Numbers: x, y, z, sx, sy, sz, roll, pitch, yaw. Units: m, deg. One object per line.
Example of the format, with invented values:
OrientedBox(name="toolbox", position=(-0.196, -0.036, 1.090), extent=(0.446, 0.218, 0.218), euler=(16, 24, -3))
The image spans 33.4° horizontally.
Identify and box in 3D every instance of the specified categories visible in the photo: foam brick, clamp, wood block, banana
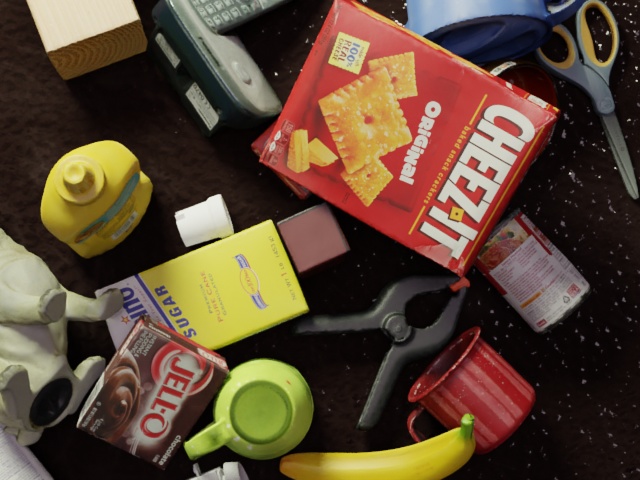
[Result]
OrientedBox(name="foam brick", position=(-0.006, 0.001, 0.985), extent=(0.051, 0.078, 0.053), euler=(-25, 84, -3))
OrientedBox(name="clamp", position=(0.060, 0.080, 0.997), extent=(0.171, 0.039, 0.120), euler=(-43, 93, -11))
OrientedBox(name="wood block", position=(-0.243, -0.269, 1.003), extent=(0.090, 0.090, 0.206), euler=(-22, 84, -6))
OrientedBox(name="banana", position=(0.061, 0.197, 0.957), extent=(0.198, 0.037, 0.069), euler=(-20, 116, 25))

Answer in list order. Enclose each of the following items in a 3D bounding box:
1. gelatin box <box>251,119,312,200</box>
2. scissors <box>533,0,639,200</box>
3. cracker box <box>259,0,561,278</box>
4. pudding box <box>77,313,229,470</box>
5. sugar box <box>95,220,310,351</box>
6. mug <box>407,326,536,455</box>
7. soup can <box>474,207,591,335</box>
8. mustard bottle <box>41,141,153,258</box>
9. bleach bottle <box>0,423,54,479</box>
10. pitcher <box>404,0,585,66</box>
OrientedBox(name="gelatin box", position=(-0.010, -0.094, 1.020), extent=(0.089, 0.030, 0.073), euler=(-45, 86, -8))
OrientedBox(name="scissors", position=(0.259, -0.138, 1.047), extent=(0.096, 0.016, 0.202), euler=(-1, 82, -1))
OrientedBox(name="cracker box", position=(0.075, -0.091, 0.933), extent=(0.214, 0.072, 0.164), euler=(30, 107, 8))
OrientedBox(name="pudding box", position=(-0.147, 0.134, 0.942), extent=(0.090, 0.039, 0.113), euler=(31, 102, -17))
OrientedBox(name="sugar box", position=(-0.108, 0.057, 0.983), extent=(0.176, 0.048, 0.093), euler=(-23, 85, -3))
OrientedBox(name="mug", position=(0.132, 0.148, 0.970), extent=(0.081, 0.093, 0.117), euler=(44, 98, -2))
OrientedBox(name="soup can", position=(0.194, 0.029, 0.995), extent=(0.068, 0.068, 0.102), euler=(-42, 87, -7))
OrientedBox(name="mustard bottle", position=(-0.195, -0.038, 0.922), extent=(0.058, 0.192, 0.096), euler=(43, 82, 3))
OrientedBox(name="bleach bottle", position=(-0.269, 0.247, 0.933), extent=(0.251, 0.068, 0.102), euler=(50, 44, 3))
OrientedBox(name="pitcher", position=(0.147, -0.295, 1.006), extent=(0.149, 0.145, 0.243), euler=(-2, 79, -21))
